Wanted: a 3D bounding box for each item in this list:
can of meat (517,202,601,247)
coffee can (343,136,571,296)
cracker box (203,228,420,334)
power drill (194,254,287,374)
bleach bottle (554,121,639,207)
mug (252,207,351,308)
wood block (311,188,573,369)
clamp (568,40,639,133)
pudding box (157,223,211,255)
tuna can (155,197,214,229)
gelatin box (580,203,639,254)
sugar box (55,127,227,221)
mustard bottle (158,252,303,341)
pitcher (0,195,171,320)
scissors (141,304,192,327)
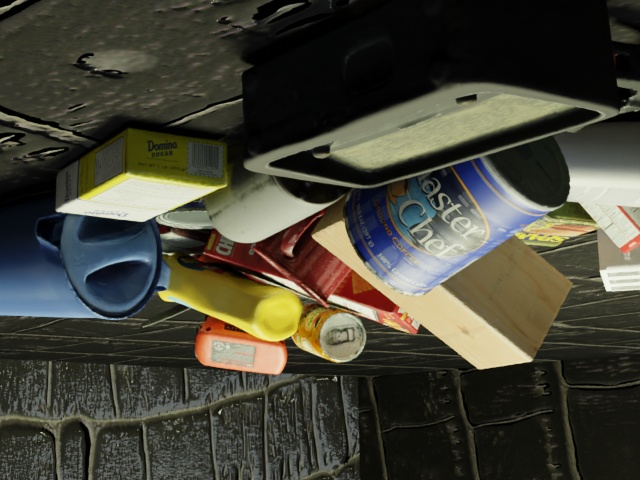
[{"bbox_3d":[0.227,-0.032,1.051,0.101,0.057,0.084,4,165,-27],"label":"can of meat"},{"bbox_3d":[0.101,-0.034,0.803,0.102,0.103,0.141,9,145,-41],"label":"coffee can"},{"bbox_3d":[0.005,0.029,1.150,0.214,0.072,0.164,18,173,17],"label":"cracker box"},{"bbox_3d":[-0.068,0.074,1.267,0.184,0.187,0.057,6,128,0],"label":"power drill"},{"bbox_3d":[0.200,-0.064,0.876,0.251,0.068,0.102,2,167,-2],"label":"bleach bottle"},{"bbox_3d":[-0.007,0.001,1.008,0.093,0.081,0.117,37,175,22],"label":"mug"},{"bbox_3d":[0.108,0.017,0.950,0.206,0.090,0.091,39,156,-13],"label":"wood block"},{"bbox_3d":[0.199,-0.103,0.736,0.120,0.039,0.171,-14,166,33],"label":"clamp"},{"bbox_3d":[-0.160,-0.010,1.181,0.090,0.039,0.113,-7,165,34],"label":"pudding box"},{"bbox_3d":[-0.121,-0.036,1.063,0.086,0.034,0.086,-1,169,0],"label":"tuna can"},{"bbox_3d":[0.267,-0.035,0.966,0.030,0.089,0.073,-37,170,-7],"label":"gelatin box"},{"bbox_3d":[-0.161,-0.054,0.940,0.093,0.048,0.177,7,170,-32],"label":"sugar box"},{"bbox_3d":[-0.119,0.055,1.163,0.192,0.058,0.096,18,-178,30],"label":"mustard bottle"},{"bbox_3d":[-0.284,0.023,1.111,0.243,0.149,0.144,-5,-154,36],"label":"pitcher"},{"bbox_3d":[-0.141,0.055,1.330,0.201,0.096,0.016,-12,132,-24],"label":"scissors"}]
